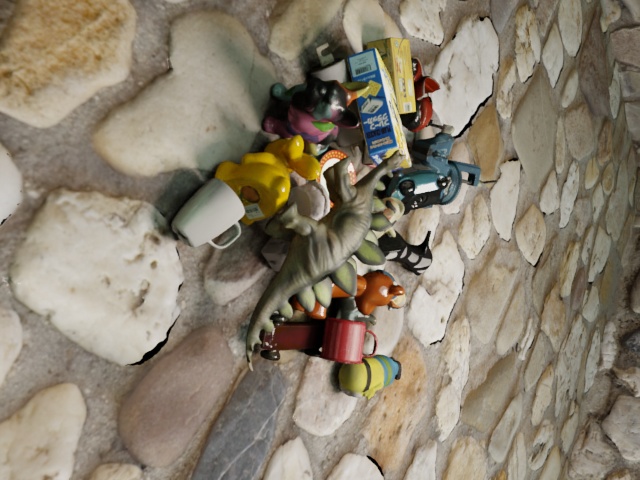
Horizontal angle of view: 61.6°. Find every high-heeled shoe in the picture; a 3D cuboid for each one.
[{"bbox_3d":[0.185,0.048,1.326,0.249,0.086,0.145,-10,132,-30],"label":"high-heeled shoe"}]

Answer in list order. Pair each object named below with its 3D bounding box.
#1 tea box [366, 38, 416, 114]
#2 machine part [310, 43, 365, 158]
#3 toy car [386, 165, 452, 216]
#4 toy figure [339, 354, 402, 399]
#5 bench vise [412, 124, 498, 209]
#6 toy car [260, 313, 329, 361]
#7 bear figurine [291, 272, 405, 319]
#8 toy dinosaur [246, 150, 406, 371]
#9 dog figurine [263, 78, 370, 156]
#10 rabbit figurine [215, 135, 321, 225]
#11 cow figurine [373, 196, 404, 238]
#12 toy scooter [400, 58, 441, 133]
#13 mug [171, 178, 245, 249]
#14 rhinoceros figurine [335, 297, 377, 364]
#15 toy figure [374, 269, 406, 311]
[{"bbox_3d":[0.167,-0.376,1.249,0.098,0.068,0.169,-22,107,-53],"label":"tea box"},{"bbox_3d":[0.042,-0.284,1.119,0.079,0.079,0.243,-45,124,-36],"label":"machine part"},{"bbox_3d":[0.227,-0.133,1.295,0.109,0.162,0.103,87,-15,-59],"label":"toy car"},{"bbox_3d":[0.115,0.304,1.238,0.180,0.082,0.089,-7,86,-43],"label":"toy figure"},{"bbox_3d":[0.341,-0.185,1.405,0.240,0.129,0.223,5,97,-30],"label":"bench vise"},{"bbox_3d":[-0.052,0.189,1.067,0.202,0.053,0.089,10,92,-51],"label":"toy car"},{"bbox_3d":[0.060,0.111,1.084,0.196,0.120,0.132,23,85,-24],"label":"bear figurine"},{"bbox_3d":[0.001,0.014,0.958,0.471,0.105,0.198,-45,95,-10],"label":"toy dinosaur"},{"bbox_3d":[0.010,-0.227,0.985,0.191,0.219,0.108,29,75,-44],"label":"dog figurine"},{"bbox_3d":[-0.084,-0.131,0.959,0.121,0.162,0.173,53,37,-21],"label":"rabbit figurine"},{"bbox_3d":[0.116,-0.032,1.200,0.195,0.085,0.127,-36,159,-26],"label":"cow figurine"},{"bbox_3d":[0.255,-0.357,1.350,0.135,0.075,0.183,-2,89,-48],"label":"toy scooter"},{"bbox_3d":[-0.186,-0.031,0.894,0.107,0.081,0.109,-42,128,-24],"label":"mug"},{"bbox_3d":[0.065,0.175,1.178,0.112,0.073,0.190,1,92,-49],"label":"rhinoceros figurine"},{"bbox_3d":[0.171,0.128,1.305,0.064,0.058,0.154,-38,131,7],"label":"toy figure"}]
